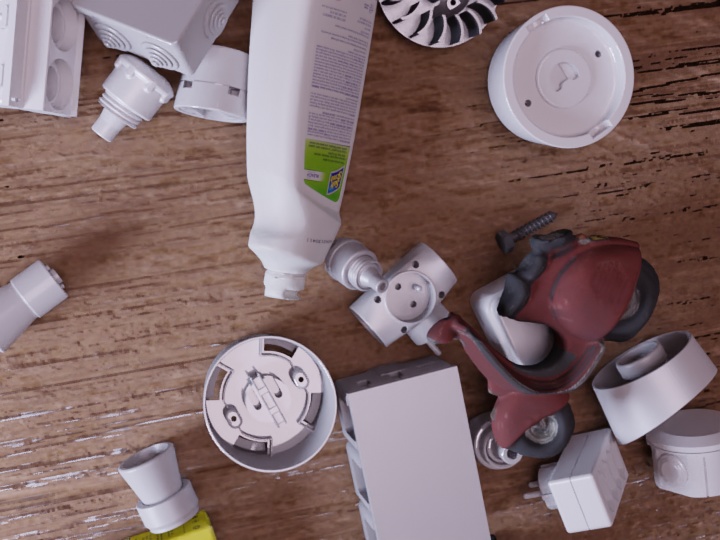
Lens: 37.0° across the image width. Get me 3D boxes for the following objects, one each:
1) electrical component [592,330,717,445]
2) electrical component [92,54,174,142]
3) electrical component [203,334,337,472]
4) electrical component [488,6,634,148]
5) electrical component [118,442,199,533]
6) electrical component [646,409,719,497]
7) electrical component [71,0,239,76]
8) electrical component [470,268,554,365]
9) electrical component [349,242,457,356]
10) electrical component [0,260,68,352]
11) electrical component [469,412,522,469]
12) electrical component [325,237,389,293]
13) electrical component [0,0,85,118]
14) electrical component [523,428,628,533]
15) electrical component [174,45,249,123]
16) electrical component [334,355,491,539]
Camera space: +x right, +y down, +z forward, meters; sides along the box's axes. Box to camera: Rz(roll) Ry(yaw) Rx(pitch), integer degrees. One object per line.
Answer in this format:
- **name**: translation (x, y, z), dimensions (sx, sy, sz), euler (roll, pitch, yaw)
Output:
- **electrical component**: translation (0.241, 0.095, 0.877), dimensions (0.099, 0.099, 0.064), euler (-32, 95, -8)
- **electrical component**: translation (-0.171, -0.123, 0.787), dimensions (0.048, 0.048, 0.062), euler (38, 93, -14)
- **electrical component**: translation (-0.071, 0.098, 0.819), dimensions (0.099, 0.064, 0.099), euler (-1, 96, -13)
- **electrical component**: translation (0.154, -0.150, 0.851), dimensions (0.108, 0.060, 0.108), euler (-1, 95, -13)
- **electrical component**: translation (-0.152, 0.165, 0.816), dimensions (0.045, 0.045, 0.055), euler (-24, 100, -10)
- **electrical component**: translation (0.282, 0.151, 0.899), dimensions (0.080, 0.080, 0.051), euler (-12, 103, -12)
- **electrical component**: translation (-0.139, -0.194, 0.761), dimensions (0.100, 0.048, 0.099), euler (24, 74, 16)
- **electrical component**: translation (0.157, 0.031, 0.870), dimensions (0.113, 0.057, 0.078), euler (-28, 101, -9)
- **electrical component**: translation (0.046, 0.032, 0.850), dimensions (0.077, 0.044, 0.079), euler (-43, 103, -6)
- **electrical component**: translation (-0.247, 0.023, 0.784), dimensions (0.065, 0.044, 0.044), euler (-38, 102, -12)
- **electrical component**: translation (0.112, 0.140, 0.866), dimensions (0.043, 0.062, 0.043), euler (-1, 95, -13)
- **electrical component**: translation (0.000, 0.000, 0.826), dimensions (0.035, 0.061, 0.035), euler (-19, 124, -29)
- **electrical component**: translation (-0.232, -0.173, 0.754), dimensions (0.063, 0.079, 0.121), euler (7, 94, 16)
- **electrical component**: translation (0.171, 0.175, 0.883), dimensions (0.076, 0.083, 0.047), euler (-17, 101, 27)
- **electrical component**: translation (-0.106, -0.138, 0.795), dimensions (0.055, 0.055, 0.047), euler (9, 89, -14)
- **electrical component**: translation (0.040, 0.152, 0.851), dimensions (0.089, 0.062, 0.150), euler (-13, 98, -12)
